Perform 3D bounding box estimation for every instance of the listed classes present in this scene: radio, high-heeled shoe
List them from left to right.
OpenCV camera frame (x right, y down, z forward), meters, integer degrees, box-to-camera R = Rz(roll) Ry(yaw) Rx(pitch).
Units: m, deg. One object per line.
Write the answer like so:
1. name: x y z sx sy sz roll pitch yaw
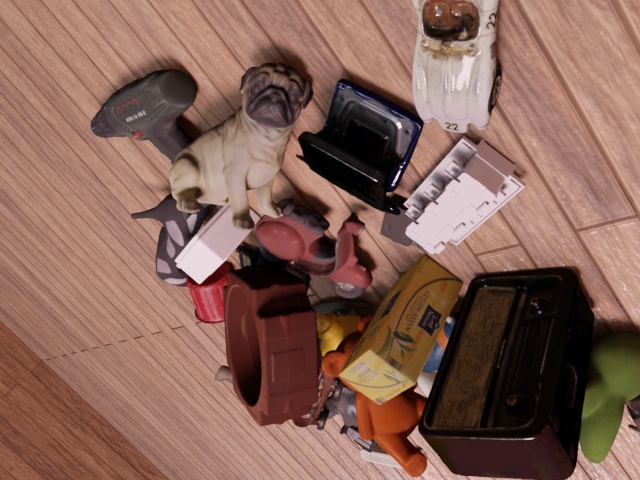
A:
1. high-heeled shoe: -0.228 0.007 0.951 0.145 0.086 0.248 -5 145 11
2. radio: 0.206 0.133 0.571 0.131 0.229 0.073 -13 123 41

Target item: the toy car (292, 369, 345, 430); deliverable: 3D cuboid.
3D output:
1. toy car: -0.017 0.264 0.896 0.089 0.053 0.202 24 141 4

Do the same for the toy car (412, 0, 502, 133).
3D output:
1. toy car: 0.117 -0.182 0.465 0.074 0.056 0.201 15 136 28

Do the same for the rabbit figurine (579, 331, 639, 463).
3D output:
1. rabbit figurine: 0.294 0.165 0.617 0.121 0.159 0.170 45 128 7

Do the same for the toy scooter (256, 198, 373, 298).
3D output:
1. toy scooter: -0.002 -0.002 0.731 0.184 0.075 0.135 30 142 7

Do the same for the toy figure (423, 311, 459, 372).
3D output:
1. toy figure: 0.173 0.135 0.735 0.064 0.058 0.154 20 144 -8

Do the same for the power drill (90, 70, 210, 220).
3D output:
1. power drill: -0.225 -0.134 0.788 0.232 0.086 0.207 -20 106 45

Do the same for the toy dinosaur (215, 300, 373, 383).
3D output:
1. toy dinosaur: -0.062 0.210 0.981 0.198 0.105 0.471 30 137 -1

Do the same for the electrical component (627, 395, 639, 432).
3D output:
1. electrical component: 0.399 0.205 0.640 0.078 0.045 0.102 -40 103 23

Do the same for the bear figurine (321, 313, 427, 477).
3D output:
1. bear figurine: 0.096 0.208 0.746 0.132 0.120 0.195 20 141 47

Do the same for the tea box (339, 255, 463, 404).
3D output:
1. tea box: 0.104 0.112 0.680 0.068 0.169 0.098 37 141 3

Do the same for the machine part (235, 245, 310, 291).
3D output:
1. machine part: -0.079 0.057 0.887 0.139 0.039 0.084 20 130 27

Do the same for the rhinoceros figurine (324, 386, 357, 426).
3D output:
1. rhinoceros figurine: 0.070 0.299 0.972 0.112 0.073 0.190 42 142 -12

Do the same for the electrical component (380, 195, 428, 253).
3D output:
1. electrical component: 0.101 -0.022 0.669 0.094 0.021 0.063 27 142 15

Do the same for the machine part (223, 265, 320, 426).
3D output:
1. machine part: -0.074 0.145 0.781 0.202 0.087 0.200 16 110 63

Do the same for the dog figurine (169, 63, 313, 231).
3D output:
1. dog figurine: -0.106 -0.128 0.651 0.172 0.121 0.190 16 111 9

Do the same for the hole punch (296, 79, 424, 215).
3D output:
1. hole punch: 0.046 -0.102 0.598 0.142 0.092 0.115 28 169 9

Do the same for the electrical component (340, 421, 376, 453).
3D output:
1. electrical component: 0.103 0.380 1.055 0.119 0.048 0.074 30 143 14
